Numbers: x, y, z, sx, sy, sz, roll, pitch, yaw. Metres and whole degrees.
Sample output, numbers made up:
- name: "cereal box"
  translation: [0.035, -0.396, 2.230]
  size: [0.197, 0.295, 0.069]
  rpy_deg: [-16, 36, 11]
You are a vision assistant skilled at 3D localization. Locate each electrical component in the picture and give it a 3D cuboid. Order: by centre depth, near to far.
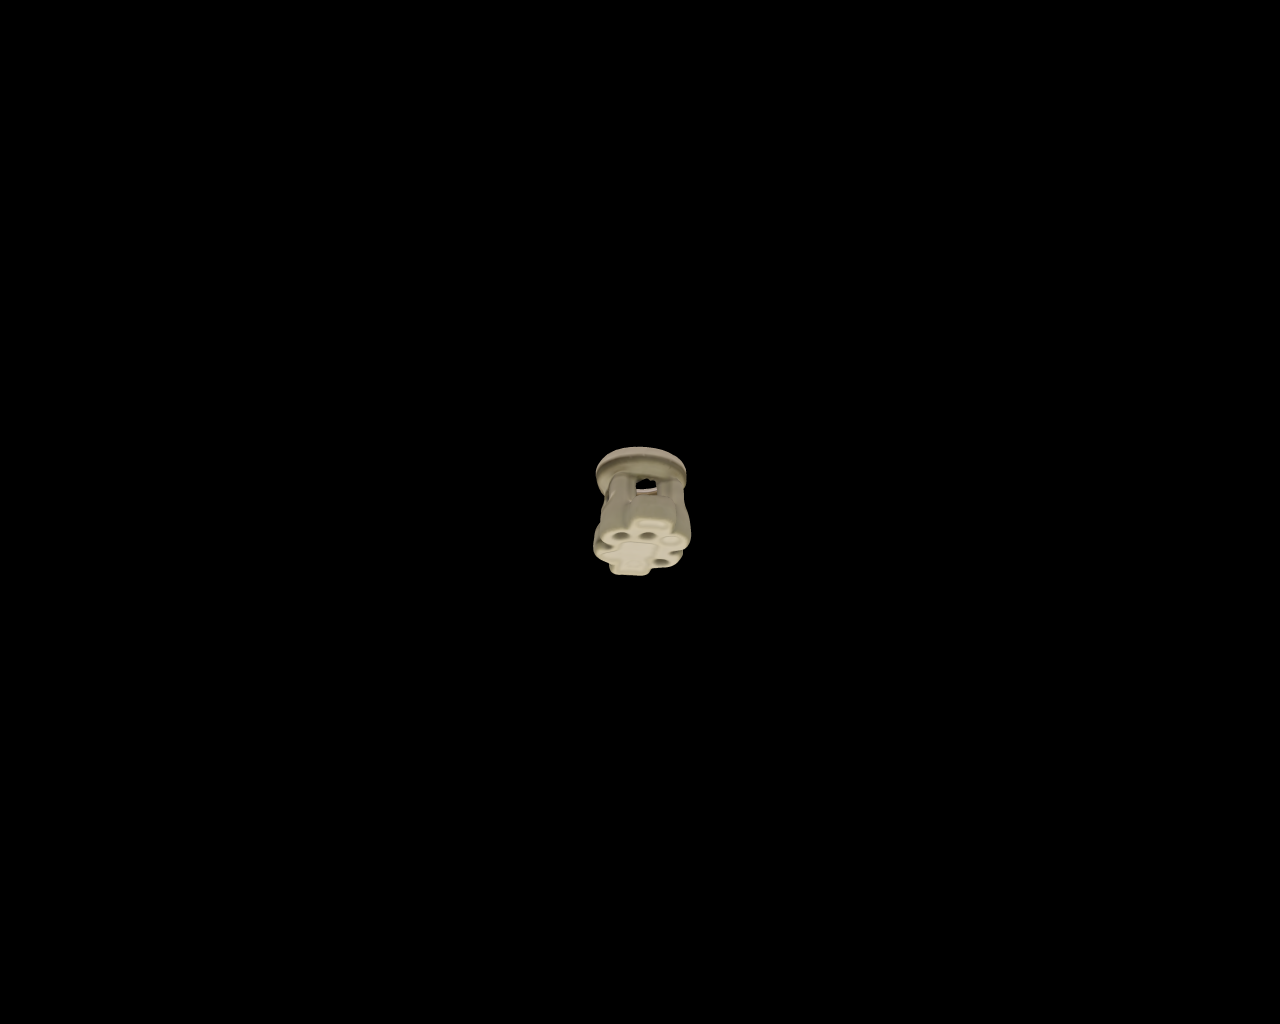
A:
- name: "electrical component"
  translation: [0.001, -0.003, 0.650]
  size: [0.058, 0.057, 0.078]
  rpy_deg: [5, -28, -10]
